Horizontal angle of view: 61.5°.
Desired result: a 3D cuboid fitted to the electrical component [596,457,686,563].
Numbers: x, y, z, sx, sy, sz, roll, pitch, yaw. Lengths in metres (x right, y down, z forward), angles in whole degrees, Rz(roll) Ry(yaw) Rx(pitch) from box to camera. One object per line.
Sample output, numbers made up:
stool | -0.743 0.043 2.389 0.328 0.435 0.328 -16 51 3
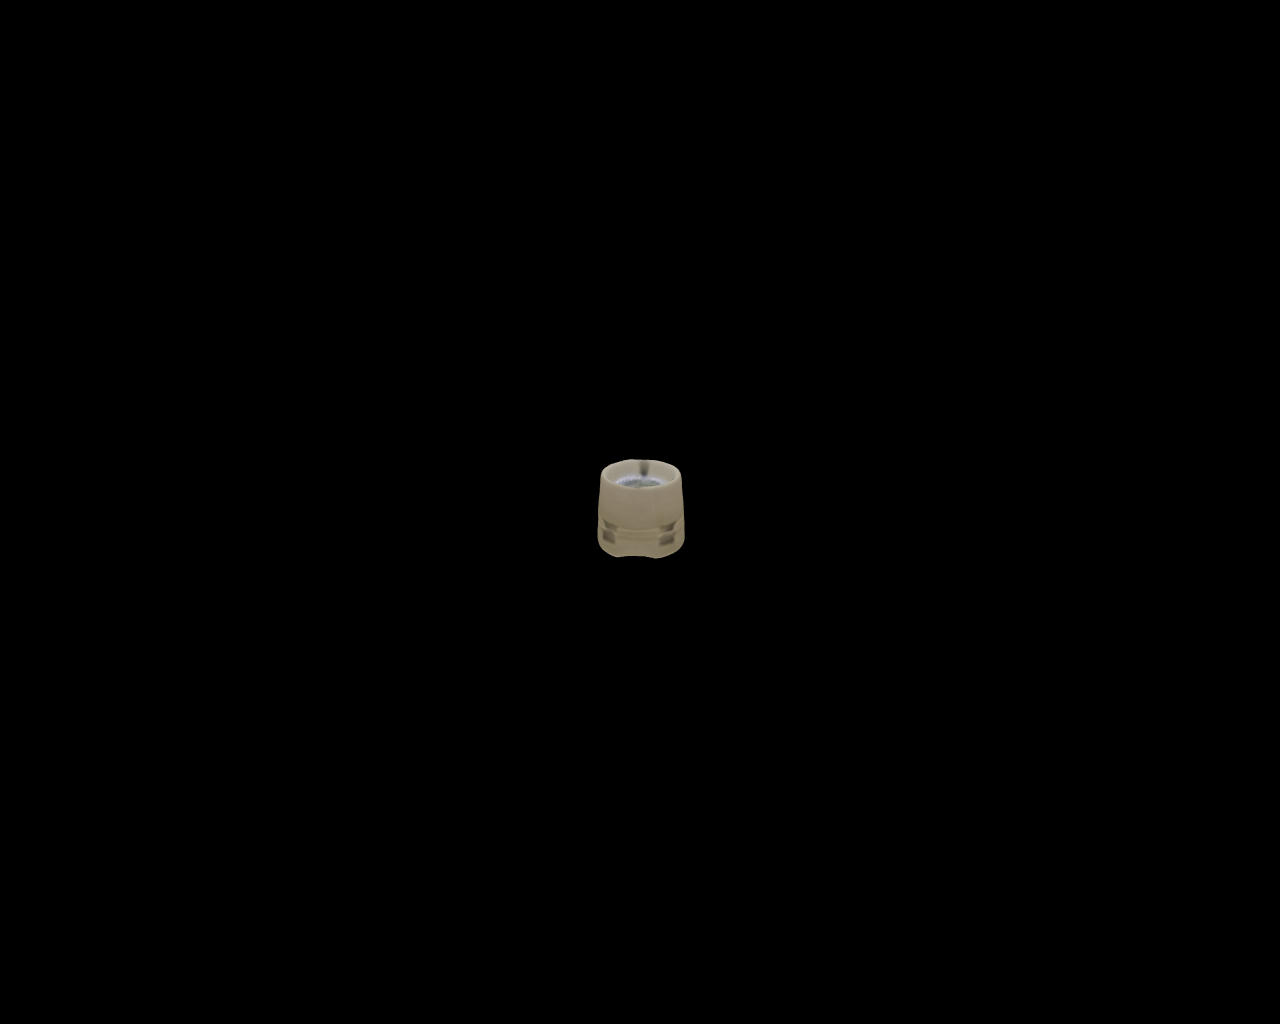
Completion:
electrical component | 0.001 -0.003 0.650 0.055 0.047 0.055 0 25 0
